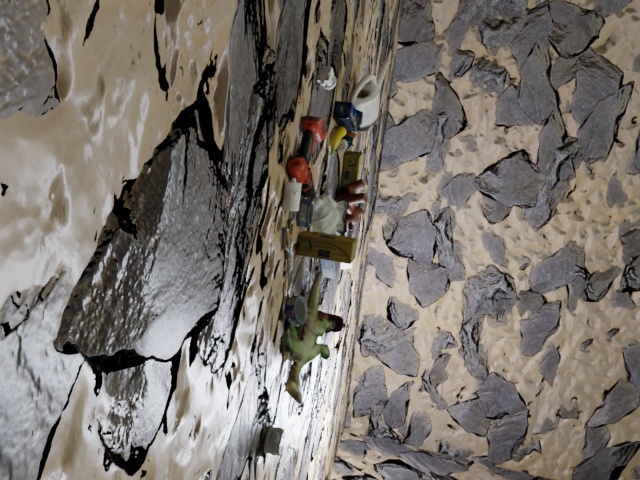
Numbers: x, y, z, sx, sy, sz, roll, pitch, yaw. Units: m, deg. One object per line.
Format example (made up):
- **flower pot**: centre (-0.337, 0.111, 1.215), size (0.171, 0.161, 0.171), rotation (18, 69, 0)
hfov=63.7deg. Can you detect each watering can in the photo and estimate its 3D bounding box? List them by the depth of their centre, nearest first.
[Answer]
- **watering can**: centre (0.206, -0.586, 2.115), size (0.354, 0.104, 0.219), rotation (-51, 152, -33)

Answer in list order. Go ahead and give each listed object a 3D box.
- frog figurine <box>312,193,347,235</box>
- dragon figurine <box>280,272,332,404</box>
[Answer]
- **frog figurine**: centre (0.005, -0.083, 1.649), size (0.159, 0.123, 0.137), rotation (11, 97, -43)
- **dragon figurine**: centre (-0.054, 0.290, 1.604), size (0.240, 0.122, 0.415), rotation (39, 51, -68)
